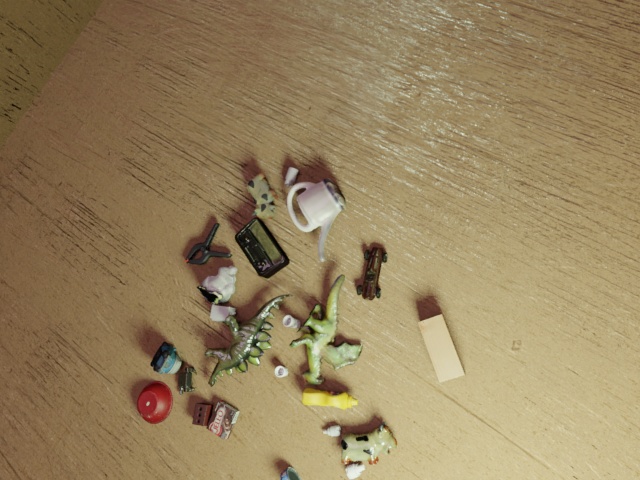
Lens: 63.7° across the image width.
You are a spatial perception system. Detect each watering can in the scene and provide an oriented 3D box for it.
[{"bbox_3d":[0.006,-0.101,2.016,0.224,0.102,0.353,-33,65,6],"label":"watering can"}]

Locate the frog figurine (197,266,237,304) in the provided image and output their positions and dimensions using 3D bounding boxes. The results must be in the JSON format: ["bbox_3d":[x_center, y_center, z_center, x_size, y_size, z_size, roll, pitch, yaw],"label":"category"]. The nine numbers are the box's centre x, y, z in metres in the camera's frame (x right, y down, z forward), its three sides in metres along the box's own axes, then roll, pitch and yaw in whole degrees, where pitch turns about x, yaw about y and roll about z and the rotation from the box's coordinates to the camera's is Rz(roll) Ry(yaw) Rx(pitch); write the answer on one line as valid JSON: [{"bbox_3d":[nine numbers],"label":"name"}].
[{"bbox_3d":[-0.401,0.176,2.085,0.137,0.120,0.163,6,41,28],"label":"frog figurine"}]

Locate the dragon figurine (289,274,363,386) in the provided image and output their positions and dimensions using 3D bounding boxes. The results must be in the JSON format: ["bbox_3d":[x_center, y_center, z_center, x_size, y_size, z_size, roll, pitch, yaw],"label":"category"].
[{"bbox_3d":[0.046,0.355,1.891,0.243,0.122,0.410,37,90,6],"label":"dragon figurine"}]
